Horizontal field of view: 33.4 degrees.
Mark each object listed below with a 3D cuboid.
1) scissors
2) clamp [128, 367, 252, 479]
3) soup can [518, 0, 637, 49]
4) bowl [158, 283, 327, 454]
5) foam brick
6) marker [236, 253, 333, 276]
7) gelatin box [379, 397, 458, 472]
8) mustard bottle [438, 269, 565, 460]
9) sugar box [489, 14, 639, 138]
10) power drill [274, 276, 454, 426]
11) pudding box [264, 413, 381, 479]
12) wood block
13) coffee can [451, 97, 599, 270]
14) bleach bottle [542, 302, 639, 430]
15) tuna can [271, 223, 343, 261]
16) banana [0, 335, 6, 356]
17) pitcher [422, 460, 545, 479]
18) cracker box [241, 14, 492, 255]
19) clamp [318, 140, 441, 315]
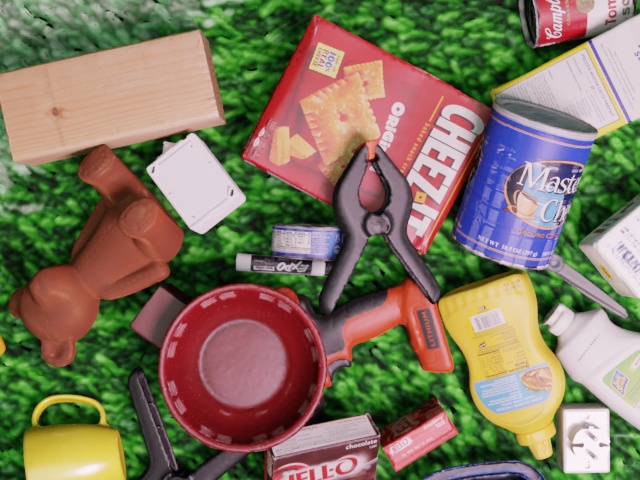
[{"bbox_3d":[0.243,0.003,1.112,0.201,0.016,0.096,21,91,0],"label":"scissors"},{"bbox_3d":[-0.135,0.249,1.107,0.164,0.036,0.210,10,93,9],"label":"clamp"},{"bbox_3d":[0.260,-0.236,1.082,0.102,0.068,0.068,-10,91,-1],"label":"soup can"},{"bbox_3d":[-0.075,0.123,1.040,0.162,0.055,0.162,0,87,-3],"label":"bowl"},{"bbox_3d":[-0.152,0.080,1.087,0.051,0.078,0.053,37,91,1],"label":"foam brick"},{"bbox_3d":[-0.027,0.027,1.114,0.121,0.020,0.020,4,91,0],"label":"marker"},{"bbox_3d":[0.097,0.194,1.080,0.073,0.089,0.030,-31,91,1],"label":"gelatin box"},{"bbox_3d":[0.197,0.133,1.092,0.096,0.058,0.191,-20,91,20],"label":"mustard bottle"},{"bbox_3d":[0.268,-0.149,1.068,0.176,0.048,0.093,-25,92,20],"label":"sugar box"},{"bbox_3d":[0.038,0.122,1.096,0.187,0.057,0.184,-15,95,0],"label":"power drill"},{"bbox_3d":[0.000,0.225,1.063,0.113,0.039,0.090,-11,130,-17],"label":"pudding box"},{"bbox_3d":[-0.207,-0.142,1.077,0.206,0.090,0.091,-12,92,0],"label":"wood block"},{"bbox_3d":[0.196,-0.055,1.033,0.103,0.102,0.140,16,109,0],"label":"coffee can"},{"bbox_3d":[0.343,0.143,1.092,0.251,0.068,0.102,37,90,2],"label":"bleach bottle"},{"bbox_3d":[-0.007,0.001,1.080,0.086,0.086,0.034,3,93,0],"label":"tuna can"},{"bbox_3d":[-0.375,0.029,1.108,0.069,0.037,0.198,-7,91,1],"label":"banana"},{"bbox_3d":[0.128,0.322,1.070,0.243,0.149,0.145,-5,126,4],"label":"pitcher"},{"bbox_3d":[0.049,-0.105,1.084,0.213,0.072,0.164,28,92,-1],"label":"cracker box"},{"bbox_3d":[0.044,-0.008,1.032,0.120,0.039,0.171,-14,92,-15],"label":"clamp"}]
